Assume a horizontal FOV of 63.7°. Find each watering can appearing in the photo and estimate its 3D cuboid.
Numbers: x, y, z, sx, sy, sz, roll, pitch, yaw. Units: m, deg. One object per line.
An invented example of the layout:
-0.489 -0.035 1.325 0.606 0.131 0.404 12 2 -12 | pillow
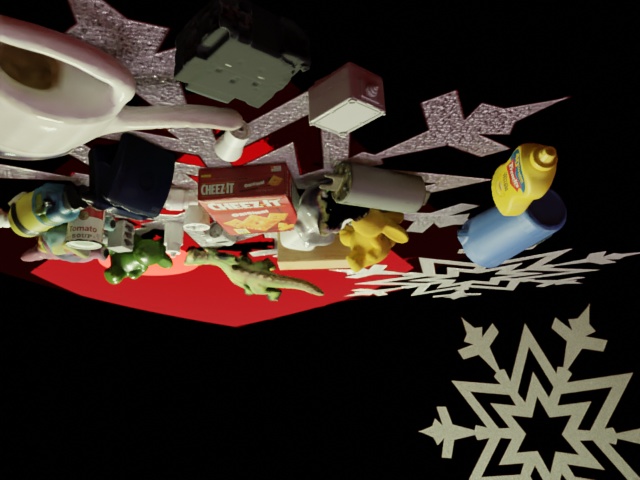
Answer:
-0.284 -0.156 0.603 0.346 0.105 0.222 13 -21 -43 | watering can

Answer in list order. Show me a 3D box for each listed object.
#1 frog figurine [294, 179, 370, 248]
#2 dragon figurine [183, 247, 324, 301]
0.003 -0.052 1.023 0.139 0.122 0.158 -49 12 -24 | frog figurine
-0.208 0.082 1.411 0.411 0.123 0.240 6 -13 33 | dragon figurine
